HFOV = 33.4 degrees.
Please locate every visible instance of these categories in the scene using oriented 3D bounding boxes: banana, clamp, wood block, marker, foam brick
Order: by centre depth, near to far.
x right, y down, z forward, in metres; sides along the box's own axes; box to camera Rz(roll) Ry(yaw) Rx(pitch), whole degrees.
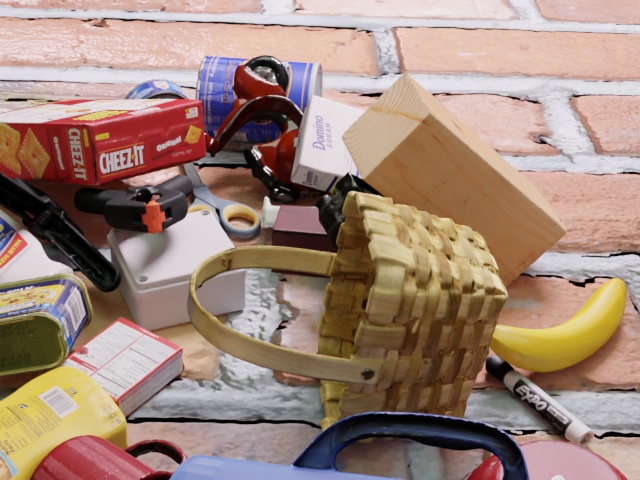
[{"bbox_3d":[0.183,0.134,0.907,0.020,0.020,0.121,-18,37,-28],"label":"marker"},{"bbox_3d":[0.218,0.079,0.956,0.197,0.069,0.037,-8,-8,-36],"label":"banana"},{"bbox_3d":[0.131,-0.054,1.030,0.205,0.090,0.091,36,19,-30],"label":"wood block"},{"bbox_3d":[-0.163,-0.037,1.033,0.120,0.039,0.172,-18,19,-21],"label":"clamp"},{"bbox_3d":[-0.276,-0.027,1.041,0.036,0.164,0.210,-49,24,-5],"label":"clamp"},{"bbox_3d":[-0.007,0.001,1.077,0.078,0.051,0.053,5,32,5],"label":"foam brick"}]

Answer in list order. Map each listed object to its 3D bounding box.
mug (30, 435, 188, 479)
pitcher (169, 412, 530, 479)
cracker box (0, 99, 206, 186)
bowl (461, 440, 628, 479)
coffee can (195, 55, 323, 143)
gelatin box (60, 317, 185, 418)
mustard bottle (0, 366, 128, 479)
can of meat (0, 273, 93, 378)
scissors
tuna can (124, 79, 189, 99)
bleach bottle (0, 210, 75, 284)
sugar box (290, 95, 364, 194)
[{"bbox_3d":[-0.144,0.182,0.752,0.082,0.093,0.117,22,48,36],"label":"mug"},{"bbox_3d":[0.019,0.201,0.691,0.243,0.145,0.149,7,31,14],"label":"pitcher"},{"bbox_3d":[-0.255,-0.108,1.154,0.214,0.072,0.163,6,18,37],"label":"cracker box"},{"bbox_3d":[0.171,0.197,0.777,0.162,0.055,0.162,1,32,-1],"label":"bowl"},{"bbox_3d":[-0.072,-0.168,1.290,0.140,0.103,0.102,5,33,5],"label":"coffee can"},{"bbox_3d":[-0.173,0.112,0.917,0.073,0.030,0.089,22,39,26],"label":"gelatin box"},{"bbox_3d":[-0.247,0.167,0.801,0.191,0.058,0.096,-26,45,-36],"label":"mustard bottle"},{"bbox_3d":[-0.256,0.075,0.917,0.102,0.057,0.084,-10,19,5],"label":"can of meat"},{"bbox_3d":[-0.113,-0.049,1.184,0.096,0.016,0.201,1,33,-4],"label":"scissors"},{"bbox_3d":[-0.192,-0.146,1.267,0.086,0.086,0.034,-12,38,-21],"label":"tuna can"},{"bbox_3d":[-0.318,0.013,1.037,0.251,0.068,0.102,25,39,28],"label":"bleach bottle"},{"bbox_3d":[0.062,-0.085,1.148,0.176,0.048,0.093,15,62,-8],"label":"sugar box"}]
